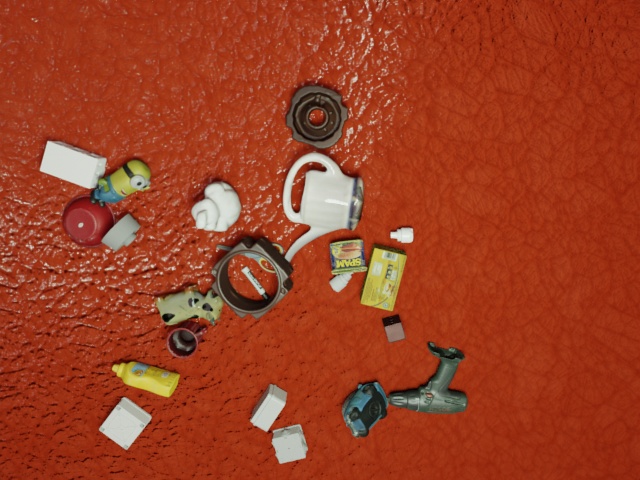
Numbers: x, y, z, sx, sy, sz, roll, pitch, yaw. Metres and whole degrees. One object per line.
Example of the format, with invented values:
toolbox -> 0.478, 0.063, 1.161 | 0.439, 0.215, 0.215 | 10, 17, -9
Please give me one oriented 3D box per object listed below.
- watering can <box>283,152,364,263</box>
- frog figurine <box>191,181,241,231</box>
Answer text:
watering can -> 0.004, -0.073, 1.443 | 0.224, 0.106, 0.342 | 8, 112, 2
frog figurine -> -0.285, -0.090, 1.418 | 0.123, 0.161, 0.136 | 2, 100, 1
